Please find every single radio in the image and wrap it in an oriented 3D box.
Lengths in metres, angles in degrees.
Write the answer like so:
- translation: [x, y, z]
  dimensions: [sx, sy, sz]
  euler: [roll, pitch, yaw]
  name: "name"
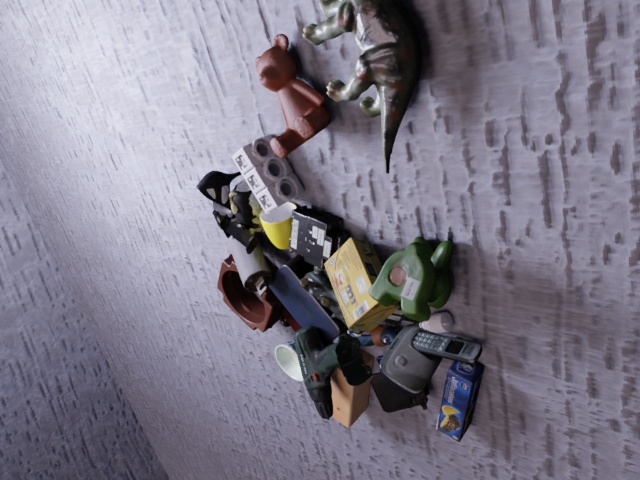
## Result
- translation: [-0.022, 0.149, 1.336]
  dimensions: [0.229, 0.073, 0.131]
  euler: [49, 141, 4]
  name: "radio"

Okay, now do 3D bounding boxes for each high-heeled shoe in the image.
- translation: [-0.265, -0.085, 1.355]
  dimensions: [0.086, 0.145, 0.248]
  euler: [43, 138, 16]
  name: "high-heeled shoe"

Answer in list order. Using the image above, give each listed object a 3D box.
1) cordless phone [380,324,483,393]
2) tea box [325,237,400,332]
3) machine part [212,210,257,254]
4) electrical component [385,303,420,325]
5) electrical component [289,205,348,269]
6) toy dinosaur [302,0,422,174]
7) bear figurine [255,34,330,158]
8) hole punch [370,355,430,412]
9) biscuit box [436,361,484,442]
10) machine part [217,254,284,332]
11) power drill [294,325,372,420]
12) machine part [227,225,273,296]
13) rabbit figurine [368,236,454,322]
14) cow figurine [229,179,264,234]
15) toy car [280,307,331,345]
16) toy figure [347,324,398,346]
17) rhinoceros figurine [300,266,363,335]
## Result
- translation: [0.228, 0.250, 1.091]
  dimensions: [0.184, 0.146, 0.088]
  euler: [0, 127, 47]
  name: "cordless phone"
- translation: [0.083, 0.091, 1.102]
  dimensions: [0.098, 0.068, 0.170]
  euler: [-44, 46, 30]
  name: "tea box"
- translation: [-0.209, -0.019, 1.327]
  dimensions: [0.139, 0.039, 0.084]
  euler: [36, 155, 29]
  name: "machine part"
- translation: [0.166, 0.142, 1.148]
  dimensions: [0.119, 0.048, 0.074]
  euler: [9, 136, -5]
  name: "electrical component"
- translation: [-0.002, -0.004, 1.198]
  dimensions: [0.134, 0.058, 0.114]
  euler: [26, 123, 33]
  name: "electrical component"
- translation: [0.092, -0.312, 0.853]
  dimensions: [0.192, 0.131, 0.404]
  euler: [-12, 114, 50]
  name: "toy dinosaur"
- translation: [-0.067, -0.279, 1.028]
  dimensions: [0.120, 0.132, 0.195]
  euler: [-25, 104, 42]
  name: "bear figurine"
- translation: [0.188, 0.325, 1.251]
  dimensions: [0.116, 0.092, 0.142]
  euler: [-18, 103, 19]
  name: "hole punch"
- translation: [0.299, 0.340, 1.151]
  dimensions: [0.059, 0.063, 0.202]
  euler: [24, 133, 31]
  name: "biscuit box"
- translation: [-0.183, 0.137, 1.482]
  dimensions: [0.202, 0.087, 0.200]
  euler: [40, 140, 16]
  name: "machine part"
- translation: [0.029, 0.306, 1.254]
  dimensions: [0.207, 0.086, 0.232]
  euler: [-30, 79, 58]
  name: "power drill"
- translation: [-0.180, 0.046, 1.363]
  dimensions: [0.079, 0.079, 0.243]
  euler: [103, 150, -43]
  name: "machine part"
- translation: [0.190, 0.072, 1.014]
  dimensions: [0.121, 0.170, 0.159]
  euler: [11, 83, 39]
  name: "rabbit figurine"
- translation: [-0.174, -0.070, 1.311]
  dimensions: [0.068, 0.098, 0.167]
  euler: [28, 141, 26]
  name: "cow figurine"
- translation: [-0.027, 0.253, 1.432]
  dimensions: [0.089, 0.053, 0.202]
  euler: [-41, 85, 36]
  name: "toy car"
- translation: [0.128, 0.219, 1.238]
  dimensions: [0.155, 0.064, 0.057]
  euler: [-10, 95, 49]
  name: "toy figure"
- translation: [0.033, 0.138, 1.218]
  dimensions: [0.190, 0.073, 0.112]
  euler: [41, 160, 21]
  name: "rhinoceros figurine"
